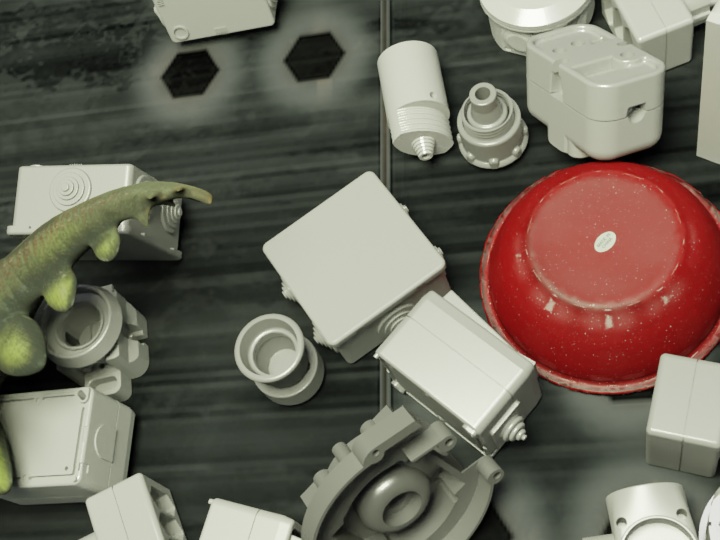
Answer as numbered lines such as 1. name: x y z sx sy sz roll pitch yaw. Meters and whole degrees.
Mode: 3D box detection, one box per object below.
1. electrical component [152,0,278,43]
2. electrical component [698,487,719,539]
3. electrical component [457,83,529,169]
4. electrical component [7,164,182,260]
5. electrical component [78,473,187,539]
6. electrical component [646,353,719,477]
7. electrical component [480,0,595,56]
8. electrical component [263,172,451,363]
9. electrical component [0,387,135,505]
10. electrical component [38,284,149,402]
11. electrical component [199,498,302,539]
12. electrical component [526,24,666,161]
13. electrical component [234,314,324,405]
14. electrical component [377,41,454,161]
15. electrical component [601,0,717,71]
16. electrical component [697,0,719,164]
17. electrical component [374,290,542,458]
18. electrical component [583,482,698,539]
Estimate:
1. electrical component: -0.113 -0.221 0.800 0.100 0.099 0.048 -7 52 11
2. electrical component: 0.223 0.143 0.571 0.080 0.051 0.080 -6 65 12
3. electrical component: 0.085 -0.100 0.712 0.048 0.062 0.048 -6 65 12
4. electrical component: -0.177 -0.039 0.733 0.100 0.100 0.048 0 79 15
5. electrical component: -0.149 0.174 0.656 0.077 0.047 0.065 -27 62 2
6. electrical component: 0.201 0.085 0.595 0.077 0.065 0.047 10 68 19
7. electrical component: 0.124 -0.190 0.749 0.080 0.051 0.080 -6 65 12
8. electrical component: 0.000 0.000 0.696 0.100 0.048 0.099 -35 63 -3
9. electrical component: -0.199 0.116 0.692 0.096 0.061 0.061 -7 64 21
10. electrical component: -0.178 0.044 0.718 0.058 0.057 0.078 -13 63 9
11. electrical component: -0.064 0.189 0.619 0.061 0.061 0.096 10 69 19
12. electrical component: 0.149 -0.111 0.688 0.054 0.059 0.095 -18 35 -16
13. electrical component: -0.049 0.058 0.679 0.045 0.055 0.045 -6 65 12
14. electrical component: 0.039 -0.112 0.740 0.043 0.043 0.081 -13 64 9
15. electrical component: 0.210 -0.178 0.723 0.077 0.047 0.065 -21 63 4
16. electrical component: 0.253 -0.111 0.623 0.089 0.150 0.061 26 76 24
17. electrical component: 0.067 0.064 0.642 0.096 0.061 0.061 37 79 26
18. electrical component: 0.145 0.162 0.587 0.079 0.044 0.077 -11 64 9
